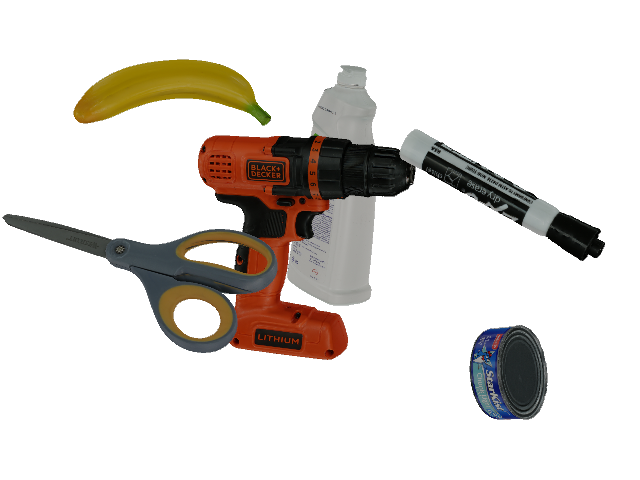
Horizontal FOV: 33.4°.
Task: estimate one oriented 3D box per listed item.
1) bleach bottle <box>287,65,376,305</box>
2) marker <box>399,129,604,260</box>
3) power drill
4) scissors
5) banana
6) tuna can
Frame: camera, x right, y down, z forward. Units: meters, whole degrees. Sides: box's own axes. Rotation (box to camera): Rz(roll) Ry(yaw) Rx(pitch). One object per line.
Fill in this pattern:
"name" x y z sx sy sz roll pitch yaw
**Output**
"bleach bottle" 0.023 -0.063 1.166 0.067 0.251 0.103 -7 23 -39
"marker" 0.097 -0.024 0.573 0.121 0.020 0.020 32 12 21
"power drill" -0.013 0.003 0.905 0.185 0.188 0.057 5 15 17
"scissors" -0.129 0.026 0.708 0.202 0.096 0.016 2 -31 11
"banana" -0.143 -0.143 1.020 0.197 0.070 0.037 -4 -40 -27
"tuna can" 0.173 0.122 0.982 0.034 0.086 0.085 -10 -6 40
